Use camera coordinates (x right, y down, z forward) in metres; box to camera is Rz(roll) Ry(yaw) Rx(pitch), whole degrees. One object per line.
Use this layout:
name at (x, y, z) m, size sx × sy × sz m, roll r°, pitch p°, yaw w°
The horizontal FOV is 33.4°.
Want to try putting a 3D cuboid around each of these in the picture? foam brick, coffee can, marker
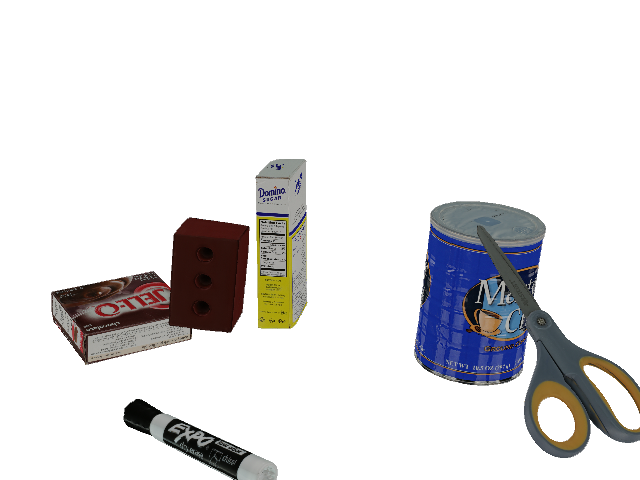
foam brick at (-0.089, 0.027, 0.854) m, size 0.053 × 0.078 × 0.051 m, roll 6°, pitch 14°, yaw 6°
coffee can at (0.144, 0.046, 0.975) m, size 0.103 × 0.140 × 0.103 m, roll 4°, pitch 21°, yaw -2°
marker at (-0.076, 0.122, 0.644) m, size 0.121 × 0.020 × 0.020 m, roll 16°, pitch 10°, yaw 38°

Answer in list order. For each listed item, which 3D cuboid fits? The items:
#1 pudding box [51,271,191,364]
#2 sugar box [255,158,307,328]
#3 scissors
pudding box at (-0.192, 0.073, 1.035) m, size 0.113 × 0.039 × 0.090 m, roll -14°, pitch 30°, yaw -30°
sugar box at (-0.044, 0.003, 1.202) m, size 0.048 × 0.176 × 0.093 m, roll 1°, pitch 16°, yaw 11°
scissors at (0.152, 0.077, 0.780) m, size 0.096 × 0.202 × 0.016 m, roll -33°, pitch -27°, yaw -22°
